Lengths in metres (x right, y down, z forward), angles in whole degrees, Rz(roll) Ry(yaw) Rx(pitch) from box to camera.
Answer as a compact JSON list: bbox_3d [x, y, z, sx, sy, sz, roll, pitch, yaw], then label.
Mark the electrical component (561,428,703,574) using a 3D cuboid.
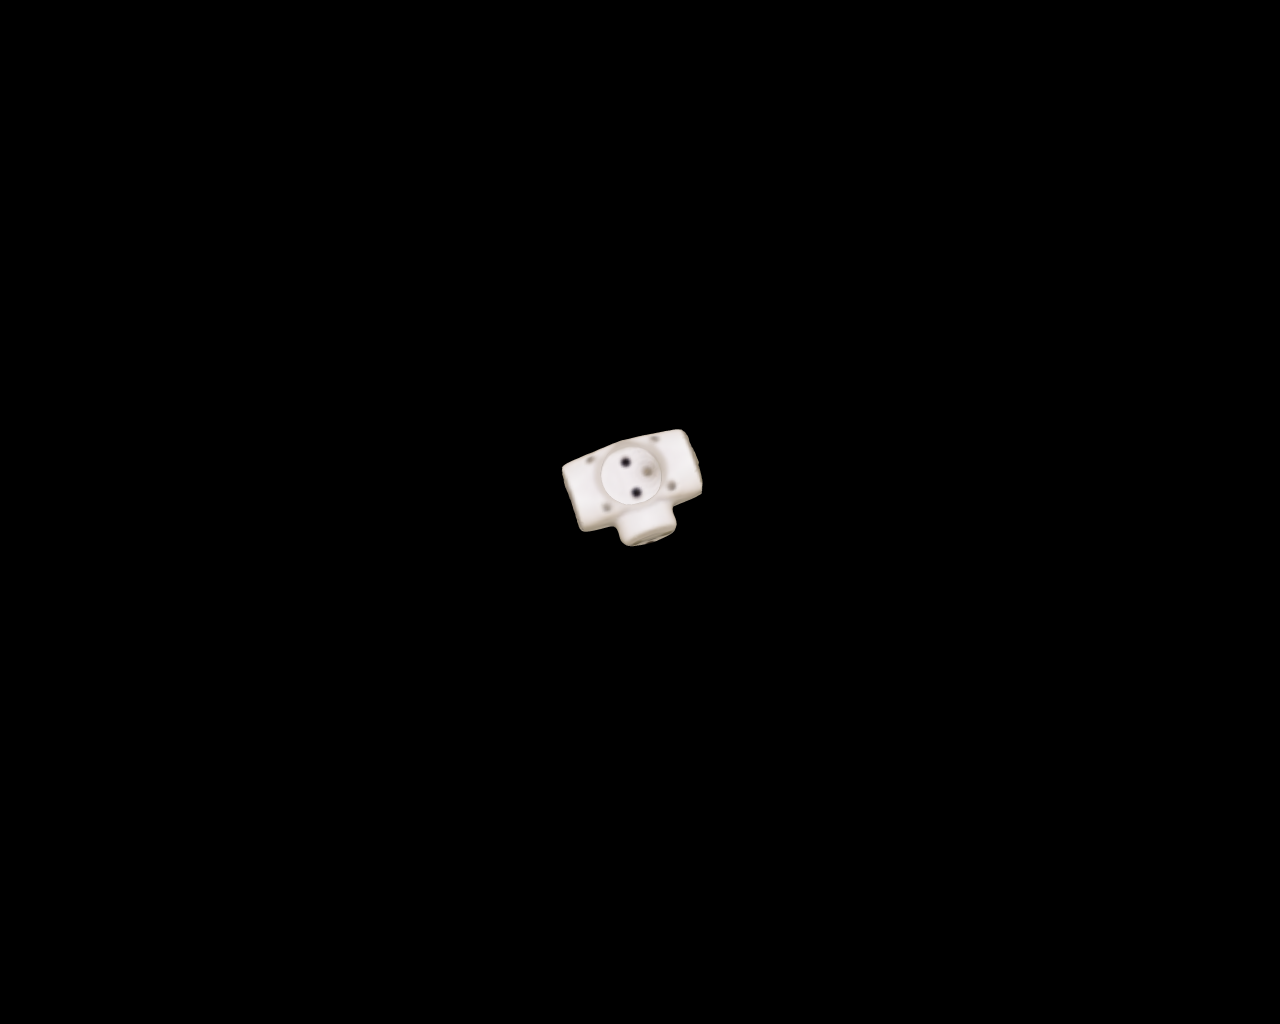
[{"bbox_3d":[0.001,-0.003,0.650,0.077,0.079,0.044,-18,-11,-4],"label":"electrical component"}]
